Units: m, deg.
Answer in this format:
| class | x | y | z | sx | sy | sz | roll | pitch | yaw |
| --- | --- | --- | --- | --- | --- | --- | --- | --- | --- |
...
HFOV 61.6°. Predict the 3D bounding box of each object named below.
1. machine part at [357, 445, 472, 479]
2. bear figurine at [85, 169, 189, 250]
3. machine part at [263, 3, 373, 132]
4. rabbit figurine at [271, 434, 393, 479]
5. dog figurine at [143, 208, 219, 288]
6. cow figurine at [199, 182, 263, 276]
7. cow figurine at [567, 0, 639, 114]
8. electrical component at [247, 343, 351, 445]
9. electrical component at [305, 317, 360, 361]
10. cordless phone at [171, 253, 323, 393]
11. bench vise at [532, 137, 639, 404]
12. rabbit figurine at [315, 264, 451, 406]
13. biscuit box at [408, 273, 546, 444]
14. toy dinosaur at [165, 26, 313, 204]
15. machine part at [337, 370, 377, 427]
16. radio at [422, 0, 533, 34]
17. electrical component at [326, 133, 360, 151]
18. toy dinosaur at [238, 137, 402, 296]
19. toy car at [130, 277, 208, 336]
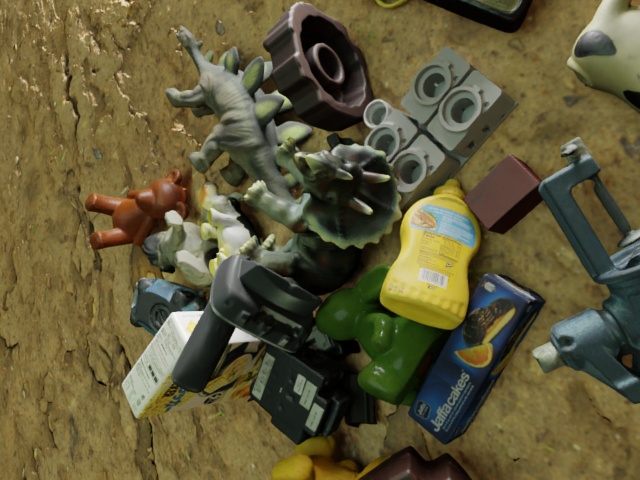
| class | x | y | z | sx | sy | sz | roll | pitch | yaw |
| --- | --- | --- | --- | --- | --- | --- | --- | --- | --- |
| machine part | 0.108 | 0.358 | 0.600 | 0.201 | 0.087 | 0.201 | -38 | 81 | 8 |
| bear figurine | -0.350 | -0.059 | 1.041 | 0.196 | 0.132 | 0.120 | -23 | 74 | 41 |
| machine part | 0.002 | -0.235 | 0.748 | 0.056 | 0.179 | 0.179 | -23 | 72 | 39 |
| rabbit figurine | 0.041 | 0.337 | 0.701 | 0.173 | 0.122 | 0.162 | -17 | 77 | 18 |
| dog figurine | -0.236 | 0.039 | 0.972 | 0.190 | 0.121 | 0.172 | -39 | 65 | 49 |
| cow figurine | -0.144 | -0.022 | 0.890 | 0.068 | 0.098 | 0.167 | -42 | 58 | 54 |
| cow figurine | 0.336 | -0.153 | 0.524 | 0.195 | 0.085 | 0.127 | 43 | 106 | 31 |
| electrical component | -0.027 | 0.208 | 0.742 | 0.134 | 0.058 | 0.114 | 31 | 112 | 28 |
| electrical component | -0.007 | 0.154 | 0.793 | 0.119 | 0.047 | 0.075 | -37 | 64 | 31 |
| cordless phone | -0.094 | 0.124 | 0.693 | 0.089 | 0.146 | 0.184 | 10 | 70 | 62 |
| bench vise | 0.281 | 0.021 | 0.516 | 0.224 | 0.129 | 0.240 | -31 | 85 | 24 |
| rabbit figurine | 0.069 | 0.108 | 0.686 | 0.170 | 0.121 | 0.159 | 27 | 94 | 31 |
| biscuit box | 0.182 | 0.140 | 0.635 | 0.063 | 0.059 | 0.202 | 35 | 108 | 35 |
| toy dinosaur | -0.120 | -0.179 | 0.882 | 0.198 | 0.105 | 0.471 | -36 | 76 | 26 |
| machine part | 0.020 | 0.225 | 0.772 | 0.139 | 0.039 | 0.084 | -6 | 87 | 37 |
| radio | 0.159 | -0.353 | 0.640 | 0.230 | 0.073 | 0.131 | 28 | 103 | 11 |
| electrical component | 0.030 | -0.101 | 0.779 | 0.078 | 0.045 | 0.102 | -29 | 79 | 25 |
| toy dinosaur | -0.005 | 0.004 | 0.743 | 0.192 | 0.131 | 0.404 | 29 | 142 | 16 |
| toy car | -0.257 | 0.127 | 0.960 | 0.162 | 0.103 | 0.109 | 19 | 100 | 28 |
